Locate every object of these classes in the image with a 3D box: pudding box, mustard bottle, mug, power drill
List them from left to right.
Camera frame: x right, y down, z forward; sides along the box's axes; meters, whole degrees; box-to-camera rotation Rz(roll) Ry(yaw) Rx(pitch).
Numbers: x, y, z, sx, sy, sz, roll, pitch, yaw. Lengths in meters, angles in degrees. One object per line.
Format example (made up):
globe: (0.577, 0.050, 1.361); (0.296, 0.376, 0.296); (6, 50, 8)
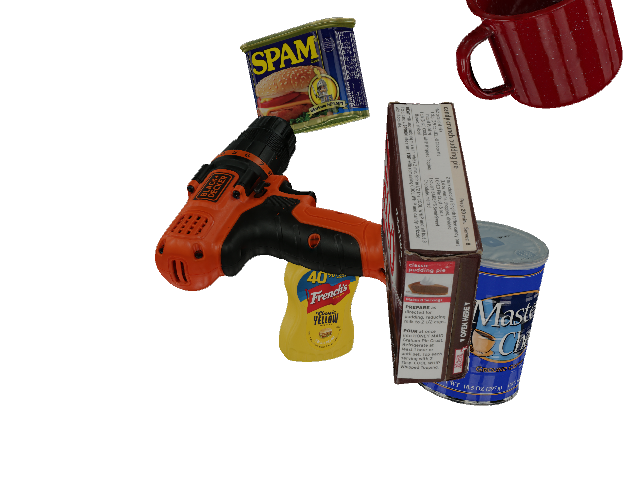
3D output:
mustard bottle: (0.001, 0.058, 1.347); (0.096, 0.192, 0.058); (-5, 26, -20)
power drill: (0.001, -0.024, 0.735); (0.188, 0.057, 0.184); (6, 40, 20)
pudding box: (0.051, 0.000, 0.524); (0.039, 0.090, 0.113); (-3, 43, -2)
mug: (0.143, -0.136, 0.711); (0.117, 0.081, 0.093); (-34, 38, -7)

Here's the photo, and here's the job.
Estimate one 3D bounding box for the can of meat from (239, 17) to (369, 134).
can of meat: (-0.012, -0.137, 0.915); (0.102, 0.084, 0.057); (-10, 3, 34)

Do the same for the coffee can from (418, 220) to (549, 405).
coffee can: (0.143, 0.064, 0.974); (0.103, 0.140, 0.103); (7, 21, -3)
